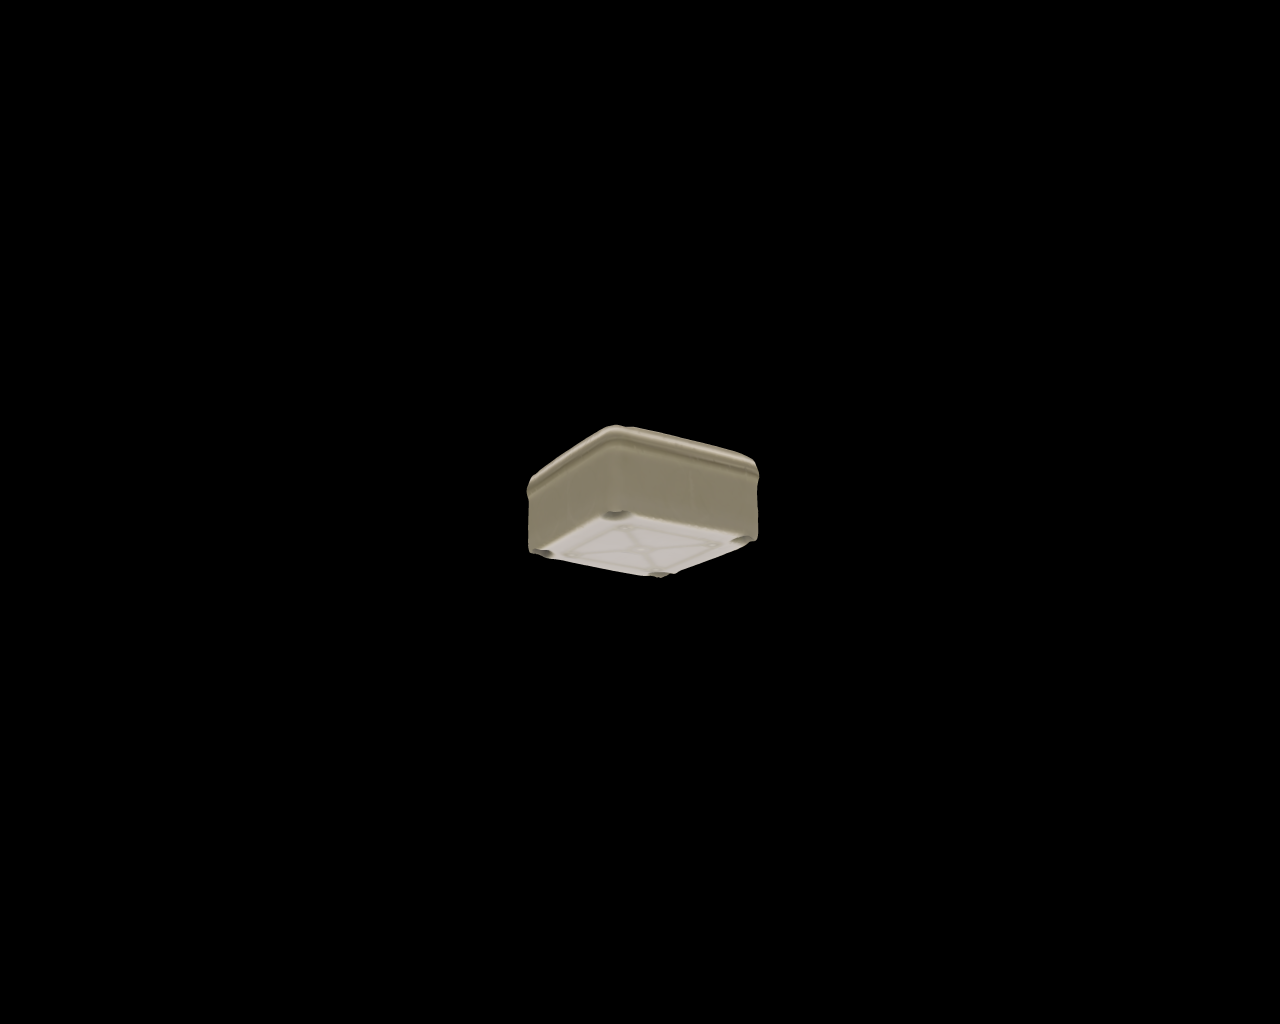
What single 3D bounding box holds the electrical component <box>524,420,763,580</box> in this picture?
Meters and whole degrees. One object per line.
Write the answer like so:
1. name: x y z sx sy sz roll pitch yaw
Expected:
1. electrical component: 0.001 -0.003 0.650 0.109 0.056 0.108 12 -23 -31
